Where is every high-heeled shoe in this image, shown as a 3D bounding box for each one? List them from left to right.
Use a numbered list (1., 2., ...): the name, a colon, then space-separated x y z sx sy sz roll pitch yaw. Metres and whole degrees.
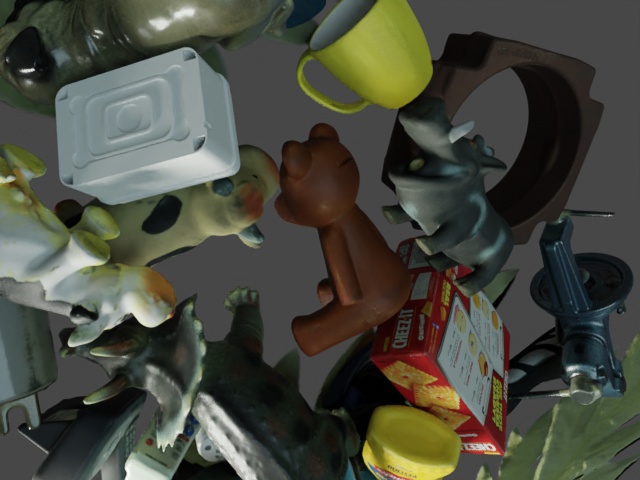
1. high-heeled shoe: 0.262 0.179 0.765 0.249 0.145 0.086 -5 123 11

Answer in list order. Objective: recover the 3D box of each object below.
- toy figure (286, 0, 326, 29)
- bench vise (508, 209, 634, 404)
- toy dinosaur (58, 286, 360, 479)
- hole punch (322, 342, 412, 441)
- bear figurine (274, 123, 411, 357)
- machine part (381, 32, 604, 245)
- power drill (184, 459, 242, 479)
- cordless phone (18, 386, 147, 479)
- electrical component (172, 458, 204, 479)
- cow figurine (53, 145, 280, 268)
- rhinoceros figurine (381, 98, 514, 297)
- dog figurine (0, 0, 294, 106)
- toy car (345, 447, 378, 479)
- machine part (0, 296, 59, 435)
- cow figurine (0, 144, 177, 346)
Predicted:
1. toy figure: -0.047 -0.246 0.421 0.154 0.058 0.064 56 47 -31
2. bench vise: 0.309 0.071 0.655 0.224 0.129 0.240 -47 121 -36
3. toy dinosaur: -0.051 0.183 0.516 0.131 0.192 0.404 -42 100 12
4. hole punch: 0.074 0.197 0.677 0.142 0.092 0.116 25 133 -33
5. bear figurine: 0.002 -0.004 0.529 0.132 0.120 0.195 -27 105 29
6. machine part: 0.177 -0.101 0.565 0.201 0.087 0.200 5 112 -23
7. power drill: -0.083 0.347 0.615 0.232 0.086 0.207 26 81 -52
8. cordless phone: -0.207 0.240 0.506 0.089 0.146 0.184 -9 87 -6
9. electrical component: -0.200 0.313 0.624 0.134 0.058 0.114 -43 121 1
10. cow figurine: -0.125 -0.023 0.453 0.195 0.127 0.085 -27 125 -6
11. rhinoceros figurine: 0.120 -0.036 0.480 0.112 0.073 0.190 -38 123 0
12. dog figurine: -0.129 -0.149 0.369 0.190 0.172 0.121 -37 112 -11
13. toy car: 0.051 0.349 0.712 0.103 0.109 0.161 7 114 -17
14. machine part: -0.263 0.040 0.427 0.079 0.079 0.243 -9 100 -19
15. cow figurine: -0.187 0.019 0.374 0.098 0.068 0.167 -44 105 9
